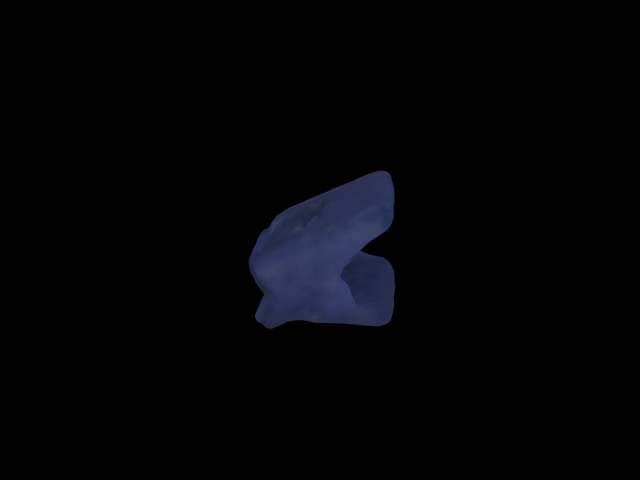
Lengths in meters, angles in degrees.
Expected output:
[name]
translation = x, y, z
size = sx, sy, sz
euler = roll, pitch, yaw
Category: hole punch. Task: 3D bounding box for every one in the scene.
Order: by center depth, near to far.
[hole punch]
translation = 0.004, 0.001, 0.400
size = 0.101, 0.091, 0.108
euler = 2, 24, 5
